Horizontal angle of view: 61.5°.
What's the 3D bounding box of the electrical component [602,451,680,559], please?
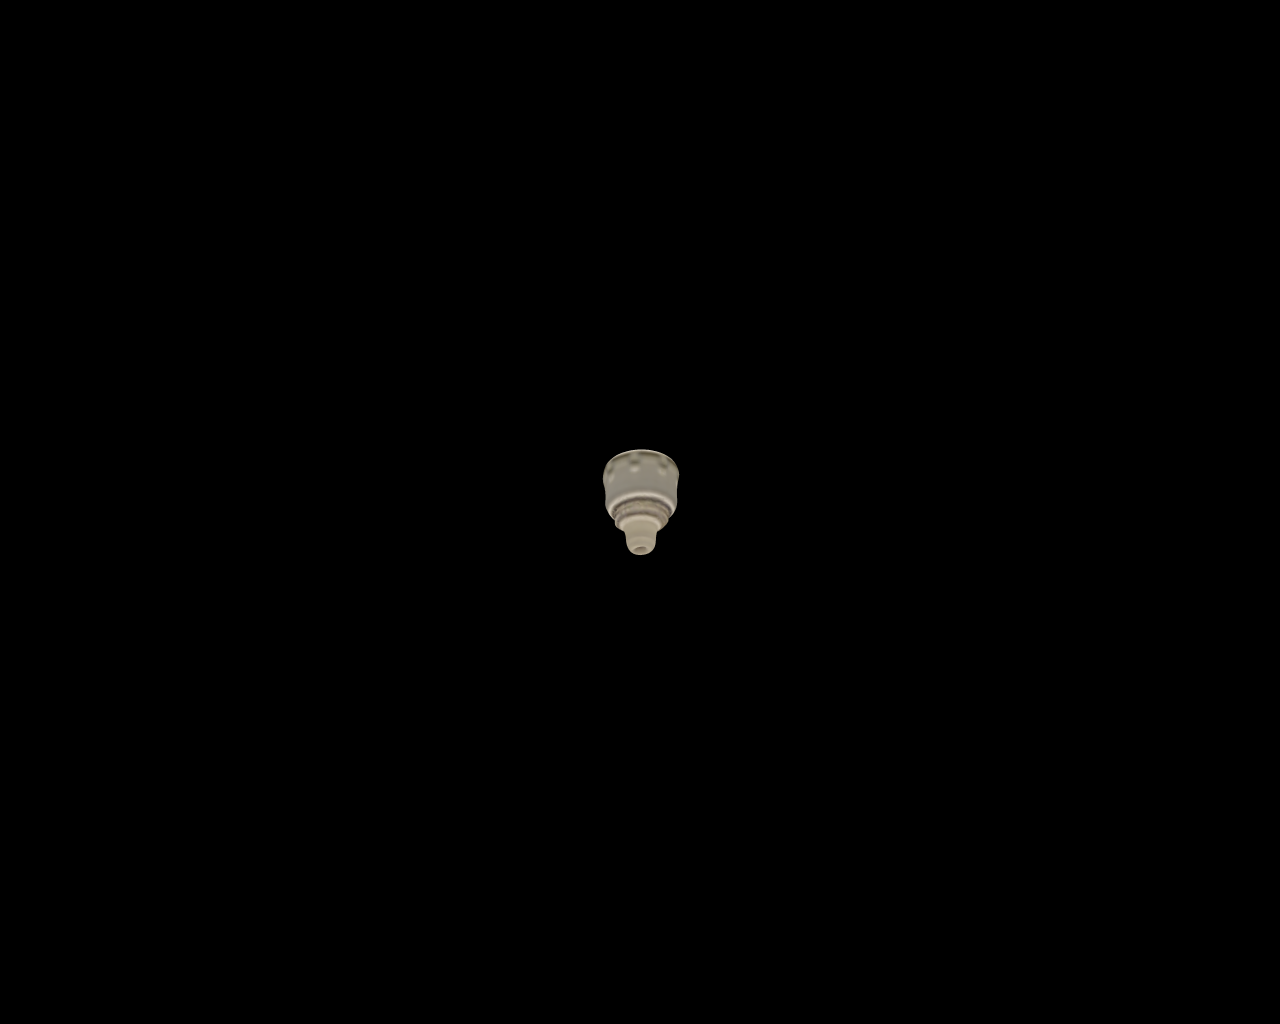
[{"bbox_3d":[0.001,-0.003,0.650,0.048,0.062,0.048,0,-31,0],"label":"electrical component"}]
